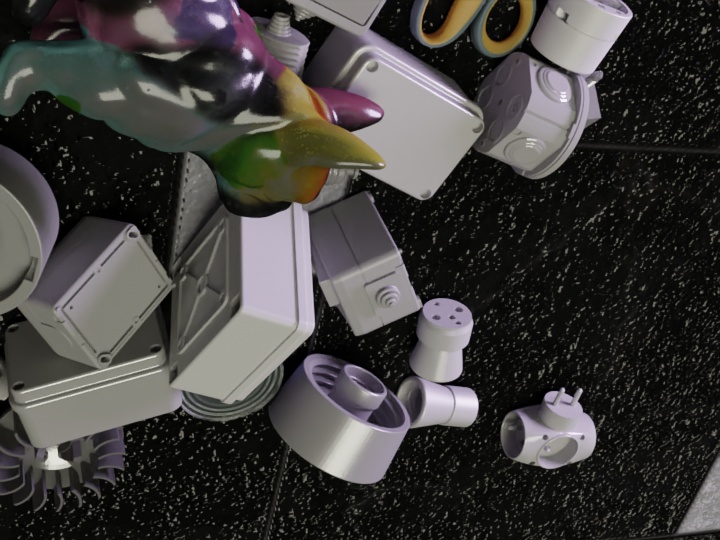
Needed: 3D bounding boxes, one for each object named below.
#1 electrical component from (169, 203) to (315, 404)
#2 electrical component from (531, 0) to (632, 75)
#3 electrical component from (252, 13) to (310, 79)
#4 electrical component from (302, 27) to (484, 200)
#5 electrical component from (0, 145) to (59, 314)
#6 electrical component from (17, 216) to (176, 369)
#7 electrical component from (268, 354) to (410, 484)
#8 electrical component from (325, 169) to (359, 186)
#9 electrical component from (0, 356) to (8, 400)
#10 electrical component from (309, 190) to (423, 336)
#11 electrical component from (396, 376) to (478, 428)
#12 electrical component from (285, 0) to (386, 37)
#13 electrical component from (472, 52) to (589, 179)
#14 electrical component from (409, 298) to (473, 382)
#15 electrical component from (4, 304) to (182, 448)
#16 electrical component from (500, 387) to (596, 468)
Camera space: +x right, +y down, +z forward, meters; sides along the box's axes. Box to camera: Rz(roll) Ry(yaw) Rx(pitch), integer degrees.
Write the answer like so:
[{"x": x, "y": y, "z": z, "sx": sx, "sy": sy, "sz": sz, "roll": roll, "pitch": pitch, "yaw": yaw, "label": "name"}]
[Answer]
[{"x": -0.083, "y": 0.017, "z": 0.732, "sx": 0.056, "sy": 0.108, "sz": 0.109, "roll": 18, "pitch": 137, "yaw": -28, "label": "electrical component"}, {"x": 0.149, "y": -0.166, "z": 0.733, "sx": 0.055, "sy": 0.055, "sz": 0.047, "roll": 10, "pitch": 126, "yaw": -27, "label": "electrical component"}, {"x": -0.059, "y": -0.126, "z": 0.691, "sx": 0.043, "sy": 0.043, "sz": 0.081, "roll": 3, "pitch": 124, "yaw": -23, "label": "electrical component"}, {"x": 0.018, "y": -0.106, "z": 0.726, "sx": 0.113, "sy": 0.057, "sz": 0.078, "roll": 24, "pitch": 115, "yaw": -34, "label": "electrical component"}, {"x": -0.243, "y": -0.031, "z": 0.676, "sx": 0.108, "sy": 0.060, "sz": 0.108, "roll": 2, "pitch": 120, "yaw": 4, "label": "electrical component"}, {"x": -0.178, "y": 0.008, "z": 0.726, "sx": 0.096, "sy": 0.061, "sz": 0.061, "roll": -53, "pitch": 135, "yaw": -29, "label": "electrical component"}, {"x": -0.011, "y": 0.110, "z": 0.852, "sx": 0.108, "sy": 0.108, "sz": 0.060, "roll": 22, "pitch": 109, "yaw": -33, "label": "electrical component"}, {"x": -0.038, "y": -0.073, "z": 0.741, "sx": 0.078, "sy": 0.040, "sz": 0.040, "roll": 5, "pitch": 124, "yaw": -25, "label": "electrical component"}, {"x": -0.282, "y": 0.088, "z": 0.770, "sx": 0.048, "sy": 0.048, "sz": 0.062, "roll": 28, "pitch": 119, "yaw": -35, "label": "electrical component"}, {"x": 0.000, "y": 0.000, "z": 0.775, "sx": 0.061, "sy": 0.096, "sz": 0.061, "roll": -24, "pitch": 131, "yaw": -2, "label": "electrical component"}, {"x": 0.069, "y": 0.116, "z": 0.929, "sx": 0.065, "sy": 0.044, "sz": 0.044, "roll": 10, "pitch": 122, "yaw": -33, "label": "electrical component"}, {"x": -0.012, "y": -0.188, "z": 0.649, "sx": 0.062, "sy": 0.061, "sz": 0.096, "roll": 20, "pitch": 117, "yaw": -32, "label": "electrical component"}, {"x": 0.117, "y": -0.108, "z": 0.749, "sx": 0.051, "sy": 0.080, "sz": 0.080, "roll": 19, "pitch": 117, "yaw": -26, "label": "electrical component"}, {"x": 0.067, "y": 0.057, "z": 0.879, "sx": 0.045, "sy": 0.045, "sz": 0.055, "roll": -4, "pitch": 126, "yaw": -18, "label": "electrical component"}, {"x": -0.191, "y": 0.069, "z": 0.767, "sx": 0.113, "sy": 0.078, "sz": 0.057, "roll": -15, "pitch": 133, "yaw": -10, "label": "electrical component"}, {"x": 0.179, "y": 0.138, "z": 0.984, "sx": 0.077, "sy": 0.044, "sz": 0.079, "roll": 4, "pitch": 124, "yaw": -23, "label": "electrical component"}]
